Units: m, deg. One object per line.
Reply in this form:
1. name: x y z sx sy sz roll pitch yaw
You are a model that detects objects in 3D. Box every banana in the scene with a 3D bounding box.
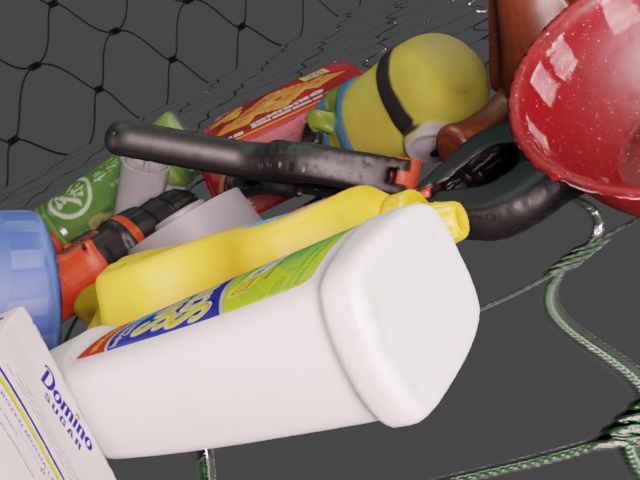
1. banana: -0.136 0.051 0.683 0.069 0.037 0.198 -25 13 -2

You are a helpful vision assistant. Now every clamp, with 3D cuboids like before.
1. clamp: -0.024 -0.049 0.761 0.210 0.036 0.164 7 -5 22
2. clamp: 0.126 -0.051 0.556 0.172 0.039 0.120 -16 30 27

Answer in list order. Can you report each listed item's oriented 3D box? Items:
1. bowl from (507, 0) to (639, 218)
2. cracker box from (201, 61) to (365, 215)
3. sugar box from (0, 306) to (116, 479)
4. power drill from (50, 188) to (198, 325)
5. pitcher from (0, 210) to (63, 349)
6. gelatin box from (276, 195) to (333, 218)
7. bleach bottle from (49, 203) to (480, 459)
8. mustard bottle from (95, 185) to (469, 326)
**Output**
1. bowl: 0.164 -0.059 0.450 0.162 0.055 0.162 -19 40 17
2. cracker box: -0.025 -0.096 0.973 0.164 0.072 0.214 -26 14 1
3. sugar box: -0.114 0.092 0.362 0.048 0.093 0.176 -25 12 -1
4. power drill: -0.210 0.016 0.907 0.184 0.057 0.188 -36 17 -37
5. pitcher: -0.295 0.052 0.678 0.242 0.145 0.149 -5 -8 -24
6. gelatin box: -0.004 0.001 0.654 0.073 0.030 0.089 -21 13 11
7. bleach bottle: -0.060 0.058 0.468 0.251 0.068 0.102 -20 12 31
8. mustard bottle: -0.014 0.013 0.544 0.192 0.058 0.096 -17 -12 29
